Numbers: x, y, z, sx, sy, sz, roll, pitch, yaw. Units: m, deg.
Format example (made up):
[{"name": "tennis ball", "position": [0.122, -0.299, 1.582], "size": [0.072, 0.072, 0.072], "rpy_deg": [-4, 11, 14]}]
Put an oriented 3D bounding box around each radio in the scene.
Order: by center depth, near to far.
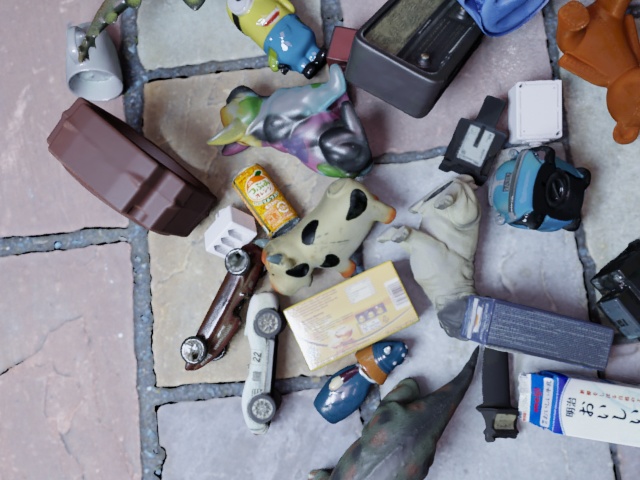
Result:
[{"name": "radio", "position": [0.145, -0.279, 0.748], "size": [0.131, 0.073, 0.229], "rpy_deg": [34, 60, 7]}]

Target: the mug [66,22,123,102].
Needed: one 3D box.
[{"name": "mug", "position": [-0.361, -0.288, 0.835], "size": [0.081, 0.109, 0.107], "rpy_deg": [-16, 69, 8]}]

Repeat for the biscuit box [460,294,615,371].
[{"name": "biscuit box", "position": [0.287, 0.123, 0.706], "size": [0.202, 0.059, 0.062], "rpy_deg": [15, 86, -18]}]

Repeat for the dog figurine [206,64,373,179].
[{"name": "dog figurine", "position": [-0.049, -0.151, 0.788], "size": [0.219, 0.108, 0.191], "rpy_deg": [-20, 85, 8]}]

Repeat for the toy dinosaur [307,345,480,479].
[{"name": "toy dinosaur", "position": [0.078, 0.291, 0.683], "size": [0.131, 0.192, 0.404], "rpy_deg": [35, 90, 6]}]

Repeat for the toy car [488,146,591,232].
[{"name": "toy car", "position": [0.290, -0.068, 0.739], "size": [0.161, 0.103, 0.109], "rpy_deg": [7, 95, -34]}]

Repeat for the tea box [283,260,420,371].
[{"name": "tea box", "position": [0.045, 0.107, 0.767], "size": [0.170, 0.068, 0.098], "rpy_deg": [-24, 82, 4]}]

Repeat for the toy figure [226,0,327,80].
[{"name": "toy figure", "position": [-0.069, -0.316, 0.818], "size": [0.180, 0.089, 0.082], "rpy_deg": [43, 62, -1]}]

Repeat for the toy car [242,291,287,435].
[{"name": "toy car", "position": [-0.082, 0.174, 0.769], "size": [0.056, 0.073, 0.201], "rpy_deg": [4, 84, 3]}]

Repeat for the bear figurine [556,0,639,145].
[{"name": "bear figurine", "position": [0.415, -0.242, 0.740], "size": [0.120, 0.132, 0.196], "rpy_deg": [-29, 76, 6]}]

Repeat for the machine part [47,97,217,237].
[{"name": "machine part", "position": [-0.258, -0.093, 0.751], "size": [0.201, 0.201, 0.087], "rpy_deg": [37, 91, 8]}]

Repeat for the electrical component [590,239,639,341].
[{"name": "electrical component", "position": [0.435, 0.071, 0.714], "size": [0.134, 0.058, 0.115], "rpy_deg": [-35, 80, -24]}]

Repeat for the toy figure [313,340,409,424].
[{"name": "toy figure", "position": [0.058, 0.192, 0.759], "size": [0.154, 0.064, 0.058], "rpy_deg": [-44, 67, 1]}]

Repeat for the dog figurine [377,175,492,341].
[{"name": "dog figurine", "position": [0.199, 0.025, 0.756], "size": [0.172, 0.121, 0.190], "rpy_deg": [-41, 95, 4]}]

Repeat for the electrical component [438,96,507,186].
[{"name": "electrical component", "position": [0.229, -0.147, 0.785], "size": [0.075, 0.047, 0.119], "rpy_deg": [21, 86, 7]}]

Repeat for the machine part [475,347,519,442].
[{"name": "machine part", "position": [0.246, 0.202, 0.740], "size": [0.084, 0.039, 0.139], "rpy_deg": [11, 74, -36]}]

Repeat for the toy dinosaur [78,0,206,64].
[{"name": "toy dinosaur", "position": [-0.183, -0.432, 0.790], "size": [0.471, 0.105, 0.199], "rpy_deg": [-40, 54, -1]}]

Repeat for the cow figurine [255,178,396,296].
[{"name": "cow figurine", "position": [-0.002, -0.002, 0.750], "size": [0.127, 0.086, 0.195], "rpy_deg": [32, 101, -33]}]

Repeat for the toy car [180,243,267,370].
[{"name": "toy car", "position": [-0.132, 0.099, 0.774], "size": [0.053, 0.089, 0.202], "rpy_deg": [25, 86, 12]}]
